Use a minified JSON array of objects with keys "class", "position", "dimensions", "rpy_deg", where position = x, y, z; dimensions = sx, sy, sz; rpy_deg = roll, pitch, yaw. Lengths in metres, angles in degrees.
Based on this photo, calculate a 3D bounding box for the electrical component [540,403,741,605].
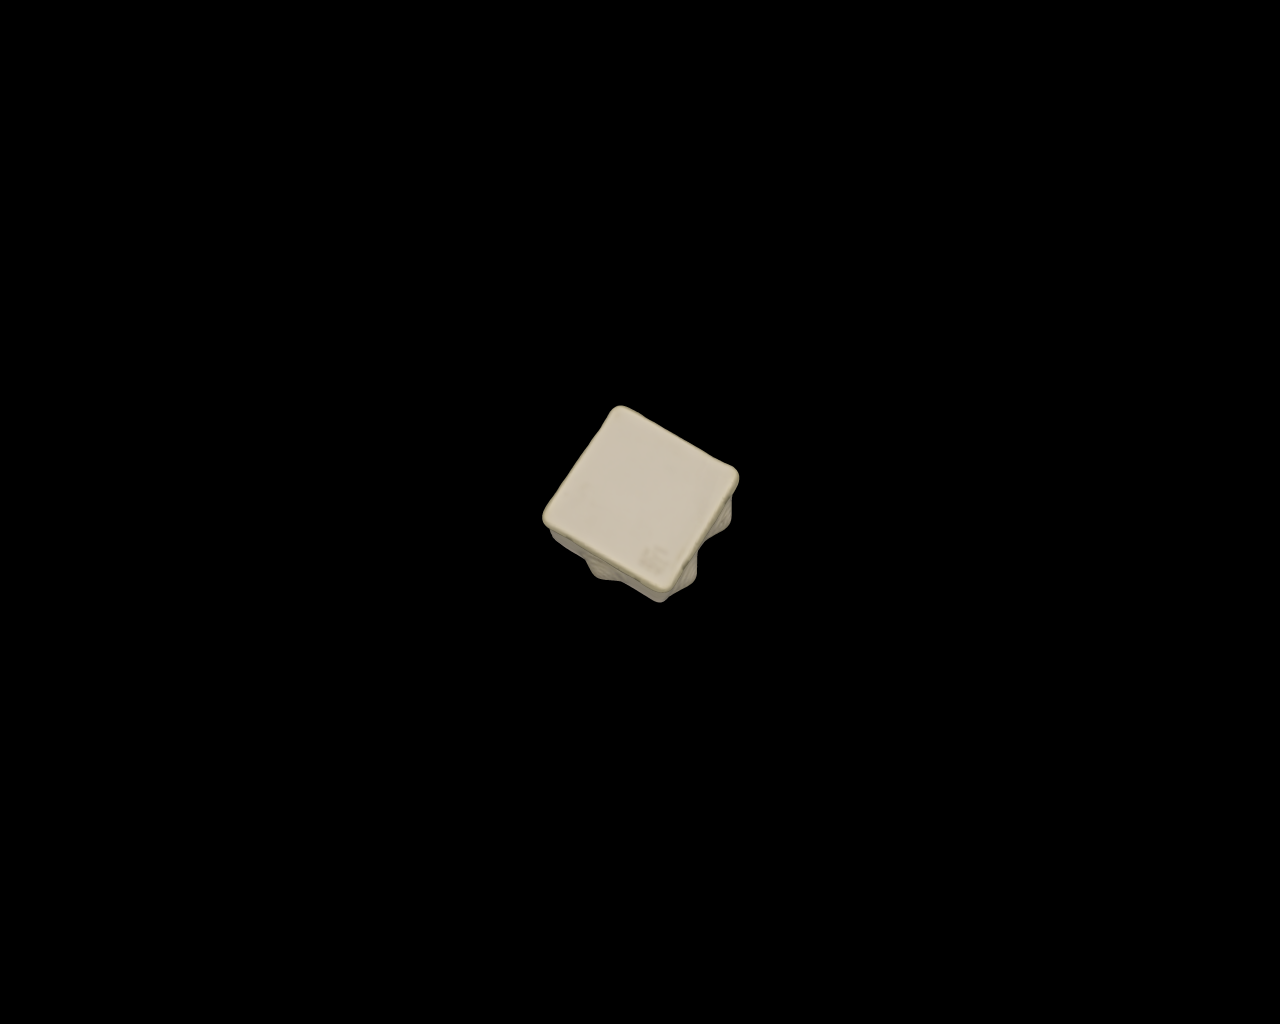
[{"class":"electrical component","position":[0.001,-0.003,0.650],"dimensions":[0.100,0.100,0.048],"rpy_deg":[30,-15,9]}]
